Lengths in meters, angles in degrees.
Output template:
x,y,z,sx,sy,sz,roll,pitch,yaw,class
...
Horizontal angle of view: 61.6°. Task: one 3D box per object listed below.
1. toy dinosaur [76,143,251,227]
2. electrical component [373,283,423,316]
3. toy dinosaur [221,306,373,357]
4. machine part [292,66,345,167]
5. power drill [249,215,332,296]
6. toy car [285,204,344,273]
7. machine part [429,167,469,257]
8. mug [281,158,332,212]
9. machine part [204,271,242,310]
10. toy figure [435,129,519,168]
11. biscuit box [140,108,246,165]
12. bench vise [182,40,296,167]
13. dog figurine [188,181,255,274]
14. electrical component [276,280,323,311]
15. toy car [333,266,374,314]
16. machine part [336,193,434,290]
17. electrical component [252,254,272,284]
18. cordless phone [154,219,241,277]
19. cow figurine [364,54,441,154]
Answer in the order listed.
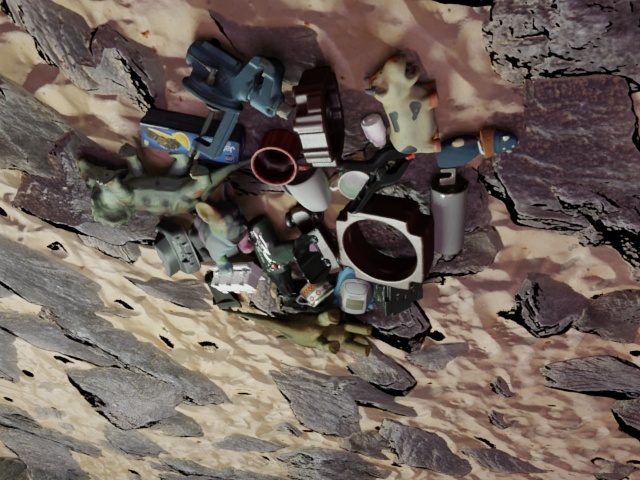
x,y,z,sx,sy,sz,roll,pitch,yaw,class
-0.338,-0.110,1.165,0.405,0.131,0.192,3,150,-4,toy dinosaur
0.188,0.119,1.290,0.115,0.058,0.134,-24,133,-16,electrical component
-0.024,0.226,1.353,0.199,0.105,0.471,-4,158,43,toy dinosaur
0.001,-0.219,0.969,0.056,0.179,0.179,-3,132,16,machine part
-0.067,0.047,1.236,0.207,0.086,0.231,11,134,56,power drill
-0.003,-0.004,1.244,0.089,0.053,0.202,-16,124,28,toy car
0.271,-0.053,1.139,0.079,0.079,0.242,0,131,9,machine part
-0.029,-0.107,1.138,0.110,0.081,0.107,-8,138,30,mug
-0.264,0.138,1.428,0.084,0.039,0.138,-3,134,19,machine part
0.299,-0.180,1.030,0.155,0.064,0.057,-14,91,15,toy figure
-0.255,-0.209,1.088,0.203,0.063,0.059,11,134,-1,biscuit box
-0.168,-0.242,0.992,0.223,0.129,0.240,29,113,-7,bench vise
-0.221,-0.043,1.147,0.192,0.108,0.219,38,154,27,dog figurine
-0.050,0.144,1.391,0.119,0.048,0.074,-1,133,10,electrical component
0.090,0.126,1.317,0.109,0.103,0.161,8,135,1,toy car
0.143,0.001,1.167,0.202,0.087,0.200,13,134,26,machine part
-0.143,0.074,1.359,0.063,0.021,0.093,4,133,6,electrical component
-0.294,0.010,1.301,0.184,0.089,0.146,-9,130,2,cordless phone
0.153,-0.245,0.981,0.127,0.085,0.194,-9,131,9,cow figurine
